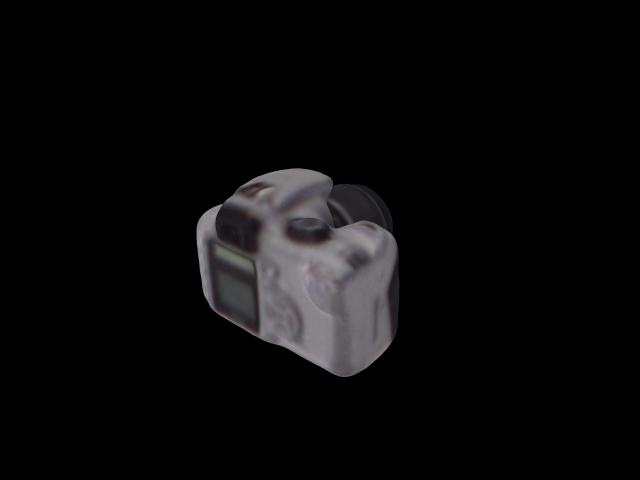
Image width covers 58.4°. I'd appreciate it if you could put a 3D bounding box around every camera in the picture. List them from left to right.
[{"bbox_3d":[0.004,0.001,0.400,0.142,0.101,0.137,21,33,36],"label":"camera"}]
